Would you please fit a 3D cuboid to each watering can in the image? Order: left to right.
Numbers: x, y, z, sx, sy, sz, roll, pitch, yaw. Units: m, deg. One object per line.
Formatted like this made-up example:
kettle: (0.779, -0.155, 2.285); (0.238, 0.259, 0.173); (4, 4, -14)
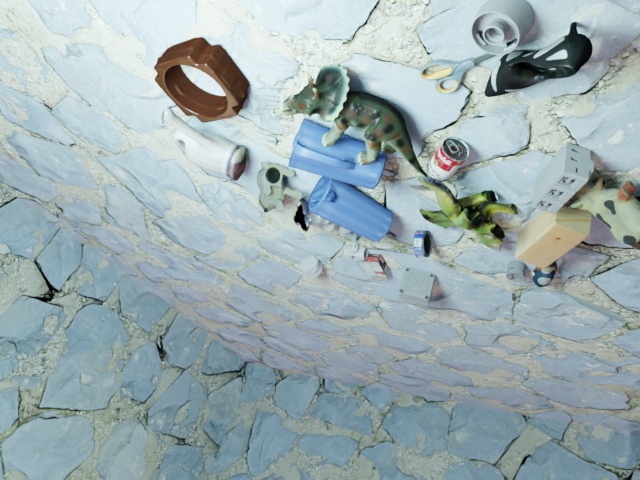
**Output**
watering can: (-0.325, -0.268, 1.492); (0.224, 0.105, 0.344); (21, -10, 2)

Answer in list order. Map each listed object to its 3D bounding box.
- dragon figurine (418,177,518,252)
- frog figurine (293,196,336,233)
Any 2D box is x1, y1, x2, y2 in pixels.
dragon figurine: (0.366, -0.066, 1.400); (0.408, 0.124, 0.241); (26, -19, -21)
frog figurine: (0.005, -0.083, 1.651); (0.160, 0.123, 0.137); (-4, 1, -28)
